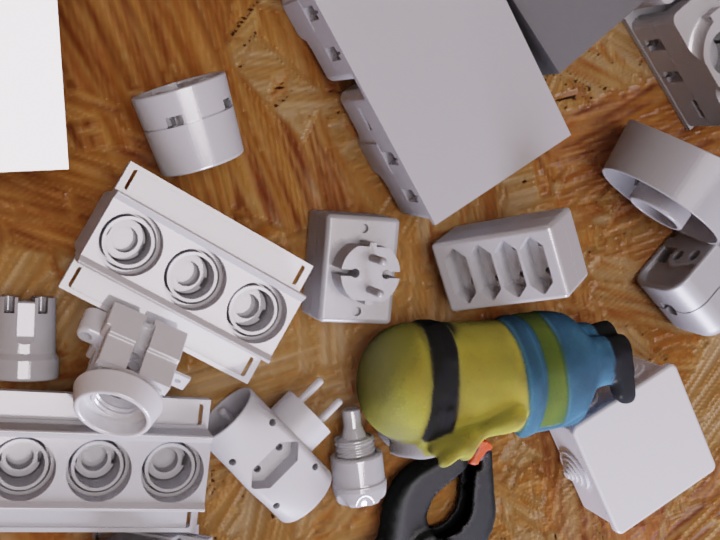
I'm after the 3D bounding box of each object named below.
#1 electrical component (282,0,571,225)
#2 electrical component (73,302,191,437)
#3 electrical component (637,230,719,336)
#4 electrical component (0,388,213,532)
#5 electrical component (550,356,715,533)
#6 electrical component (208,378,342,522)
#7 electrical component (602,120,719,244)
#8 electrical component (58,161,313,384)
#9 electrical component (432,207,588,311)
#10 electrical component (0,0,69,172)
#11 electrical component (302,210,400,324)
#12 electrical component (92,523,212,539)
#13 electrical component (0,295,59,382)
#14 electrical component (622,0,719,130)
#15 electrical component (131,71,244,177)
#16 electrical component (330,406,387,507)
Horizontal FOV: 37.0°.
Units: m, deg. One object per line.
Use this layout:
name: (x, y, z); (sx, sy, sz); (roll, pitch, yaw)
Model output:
electrical component: (0.033, -0.136, 0.653); (0.105, 0.060, 0.186); (-34, 107, -13)
electrical component: (-0.126, 0.056, 0.581); (0.066, 0.048, 0.055); (26, 45, -16)
electrical component: (0.251, -0.003, 0.754); (0.095, 0.054, 0.059); (-48, 110, -8)
electrical component: (-0.153, 0.106, 0.615); (0.121, 0.063, 0.078); (5, 95, -21)
electrical component: (0.186, 0.118, 0.749); (0.100, 0.048, 0.099); (-30, 106, -14)
electrical component: (-0.045, 0.101, 0.665); (0.079, 0.043, 0.077); (-44, 109, -10)
electrical component: (0.213, -0.063, 0.711); (0.099, 0.099, 0.064); (34, 91, -21)
electrical component: (-0.101, 0.001, 0.620); (0.121, 0.063, 0.078); (30, 87, -21)
electrical component: (0.103, -0.013, 0.693); (0.076, 0.083, 0.047); (-36, 113, -53)
electrical component: (-0.215, -0.144, 0.561); (0.105, 0.060, 0.186); (-5, 99, -19)
electrical component: (0.000, 0.000, 0.650); (0.047, 0.077, 0.065); (3, 96, -20)
electrical component: (-0.130, 0.214, 0.631); (0.079, 0.063, 0.121); (4, 98, 20)
electrical component: (-0.190, 0.038, 0.606); (0.040, 0.040, 0.046); (2, 90, -20)
electrical component: (0.229, -0.200, 0.716); (0.105, 0.060, 0.186); (-40, 108, -11)
electrical component: (-0.097, -0.083, 0.616); (0.055, 0.055, 0.047); (-21, 107, -16)
electrical component: (-0.003, 0.118, 0.688); (0.035, 0.035, 0.061); (-9, 98, -19)
